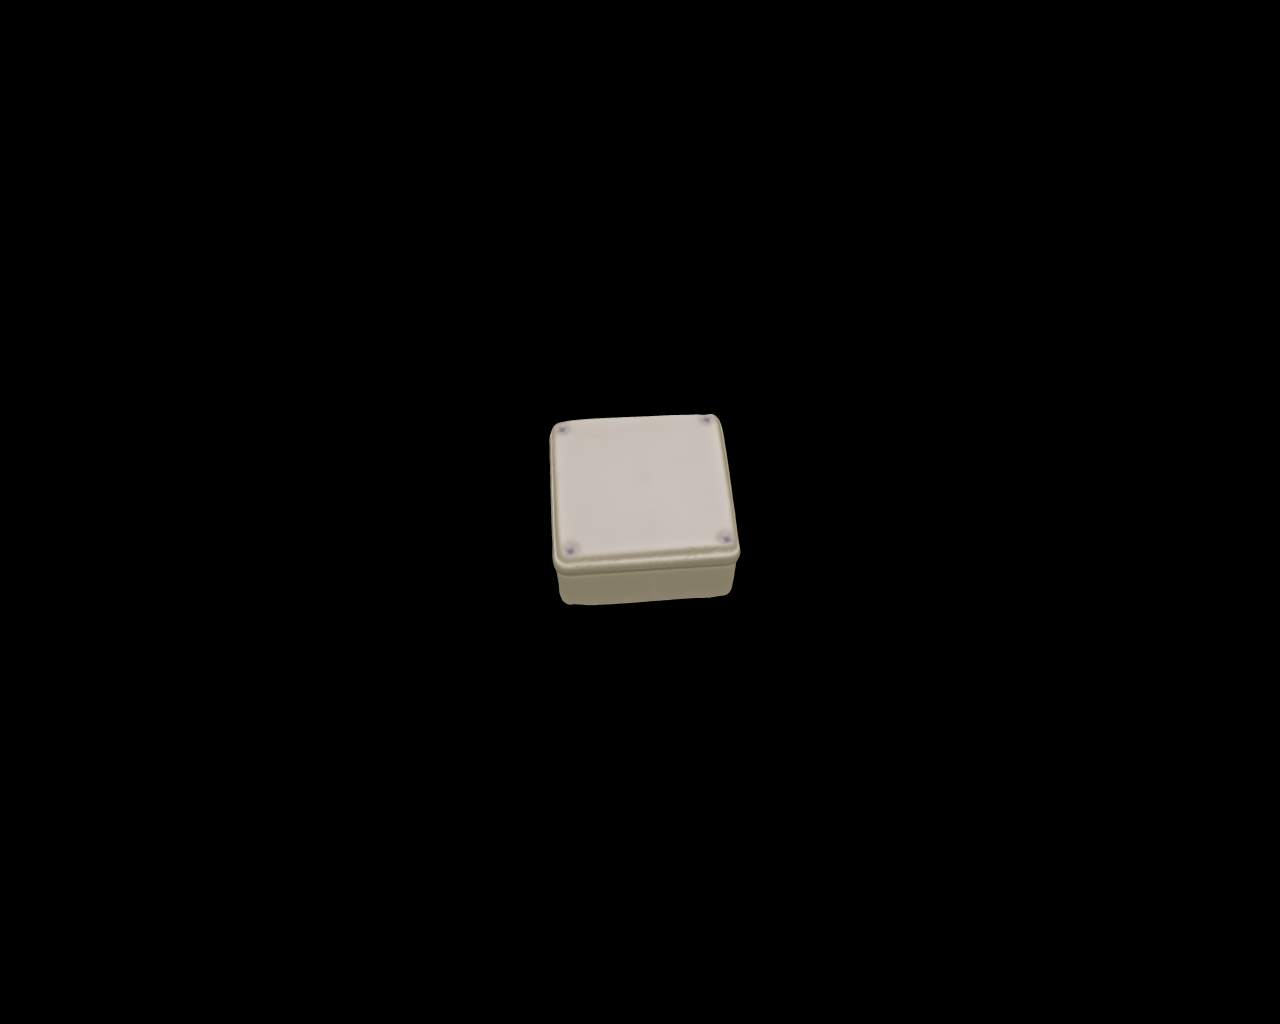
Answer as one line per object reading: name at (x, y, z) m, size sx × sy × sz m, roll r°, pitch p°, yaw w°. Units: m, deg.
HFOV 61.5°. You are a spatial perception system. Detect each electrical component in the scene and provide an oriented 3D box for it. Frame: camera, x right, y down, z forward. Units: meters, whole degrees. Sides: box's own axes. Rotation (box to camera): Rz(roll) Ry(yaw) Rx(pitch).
electrical component at (0.001, -0.003, 0.650) m, size 0.109 × 0.109 × 0.056 m, roll -3°, pitch -36°, yaw -2°
